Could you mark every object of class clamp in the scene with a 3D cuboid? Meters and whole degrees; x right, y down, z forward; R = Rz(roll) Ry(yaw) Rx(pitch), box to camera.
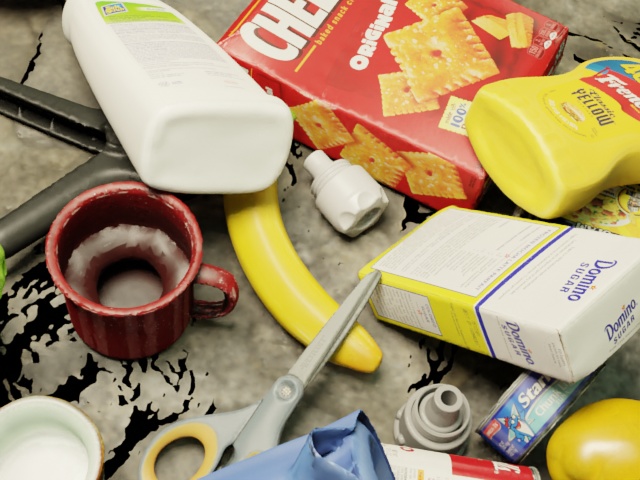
[{"bbox_3d":[-0.142,-0.054,0.736,0.210,0.036,0.164,-1,52,-10],"label":"clamp"}]

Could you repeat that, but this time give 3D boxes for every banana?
[{"bbox_3d":[-0.022,0.005,0.708,0.070,0.037,0.198,-25,70,16],"label":"banana"}]

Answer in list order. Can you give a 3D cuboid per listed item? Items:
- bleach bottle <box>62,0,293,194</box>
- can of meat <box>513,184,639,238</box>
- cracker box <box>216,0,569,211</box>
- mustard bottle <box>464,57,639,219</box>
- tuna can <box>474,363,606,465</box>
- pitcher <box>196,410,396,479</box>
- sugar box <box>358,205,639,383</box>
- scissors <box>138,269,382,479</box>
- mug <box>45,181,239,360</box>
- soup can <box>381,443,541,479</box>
[{"bbox_3d":[-0.113,-0.124,0.738,0.102,0.068,0.251,-2,35,-28],"label":"bleach bottle"},{"bbox_3d":[0.183,-0.012,0.740,0.102,0.057,0.084,21,57,5],"label":"can of meat"},{"bbox_3d":[0.053,-0.131,0.786,0.214,0.072,0.164,28,60,11],"label":"cracker box"},{"bbox_3d":[0.196,-0.079,0.718,0.191,0.058,0.096,-17,58,-31],"label":"mustard bottle"},{"bbox_3d":[0.135,0.097,0.654,0.034,0.086,0.086,42,64,15],"label":"tuna can"},{"bbox_3d":[-0.061,0.194,0.533,0.243,0.145,0.149,-20,81,5],"label":"pitcher"},{"bbox_3d":[0.114,0.028,0.656,0.093,0.048,0.176,-36,30,-25],"label":"sugar box"},{"bbox_3d":[-0.041,0.094,0.654,0.096,0.016,0.201,18,71,13],"label":"scissors"},{"bbox_3d":[-0.109,0.026,0.671,0.117,0.081,0.093,9,59,-1],"label":"mug"},{"bbox_3d":[0.071,0.158,0.621,0.102,0.068,0.068,9,59,0],"label":"soup can"}]
